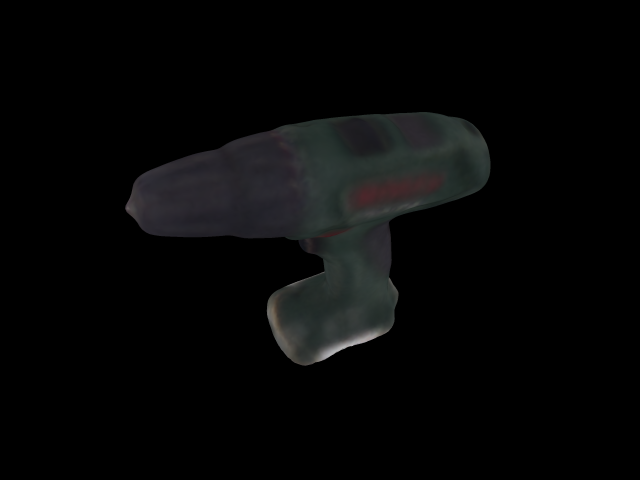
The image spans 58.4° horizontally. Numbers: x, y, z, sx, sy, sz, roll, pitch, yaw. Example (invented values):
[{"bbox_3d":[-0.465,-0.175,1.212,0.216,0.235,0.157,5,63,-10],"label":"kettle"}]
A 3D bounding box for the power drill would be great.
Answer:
[{"bbox_3d":[0.004,0.001,0.400,0.230,0.208,0.075,-21,55,-15],"label":"power drill"}]
